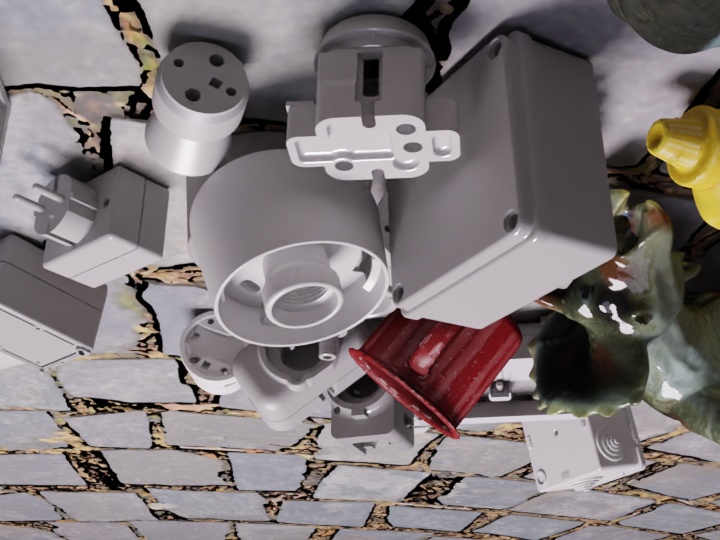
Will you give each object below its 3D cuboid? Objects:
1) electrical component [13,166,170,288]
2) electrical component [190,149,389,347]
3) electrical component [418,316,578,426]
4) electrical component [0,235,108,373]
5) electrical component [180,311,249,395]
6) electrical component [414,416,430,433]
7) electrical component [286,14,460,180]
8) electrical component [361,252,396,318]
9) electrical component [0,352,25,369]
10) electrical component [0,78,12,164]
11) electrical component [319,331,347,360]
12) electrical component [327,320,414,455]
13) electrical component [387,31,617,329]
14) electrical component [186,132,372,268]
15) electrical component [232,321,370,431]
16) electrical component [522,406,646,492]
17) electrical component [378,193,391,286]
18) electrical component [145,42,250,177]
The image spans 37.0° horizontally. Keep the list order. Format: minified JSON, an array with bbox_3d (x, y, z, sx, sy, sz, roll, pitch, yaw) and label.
[{"bbox_3d":[-0.162,-0.031,0.621,0.066,0.047,0.077,-20,148,36],"label":"electrical component"},{"bbox_3d":[-0.035,-0.007,0.555,0.099,0.064,0.099,-10,145,-7],"label":"electrical component"},{"bbox_3d":[0.105,0.075,0.804,0.121,0.078,0.063,-4,125,10],"label":"electrical component"},{"bbox_3d":[-0.226,0.018,0.716,0.062,0.061,0.096,-21,139,38],"label":"electrical component"},{"bbox_3d":[-0.106,0.064,0.810,0.055,0.055,0.047,2,158,-2],"label":"electrical component"},{"bbox_3d":[0.033,0.118,0.927,0.055,0.048,0.066,0,155,-17],"label":"electrical component"},{"bbox_3d":[0.006,-0.080,0.500,0.078,0.057,0.058,-2,154,6],"label":"electrical component"},{"bbox_3d":[0.000,0.000,0.678,0.055,0.047,0.055,1,154,0],"label":"electrical component"},{"bbox_3d":[-0.268,0.043,0.783,0.077,0.043,0.079,-13,151,27],"label":"electrical component"},{"bbox_3d":[-0.220,-0.091,0.480,0.089,0.061,0.150,3,154,-4],"label":"electrical component"},{"bbox_3d":[-0.021,0.031,0.727,0.035,0.061,0.035,1,154,0],"label":"electrical component"},{"bbox_3d":[0.009,0.088,0.815,0.050,0.089,0.055,-9,153,19],"label":"electrical component"},{"bbox_3d":[0.064,-0.040,0.524,0.056,0.108,0.109,13,152,-28],"label":"electrical component"},{"bbox_3d":[-0.048,-0.025,0.614,0.108,0.060,0.108,1,154,0],"label":"electrical component"},{"bbox_3d":[-0.040,0.063,0.763,0.095,0.053,0.059,-36,156,-11],"label":"electrical component"},{"bbox_3d":[0.180,0.133,0.894,0.048,0.099,0.100,1,158,-30],"label":"electrical component"},{"bbox_3d":[0.033,-0.018,0.634,0.055,0.055,0.047,4,158,-5],"label":"electrical component"},{"bbox_3d":[-0.080,-0.078,0.523,0.045,0.045,0.055,8,153,-14],"label":"electrical component"}]
